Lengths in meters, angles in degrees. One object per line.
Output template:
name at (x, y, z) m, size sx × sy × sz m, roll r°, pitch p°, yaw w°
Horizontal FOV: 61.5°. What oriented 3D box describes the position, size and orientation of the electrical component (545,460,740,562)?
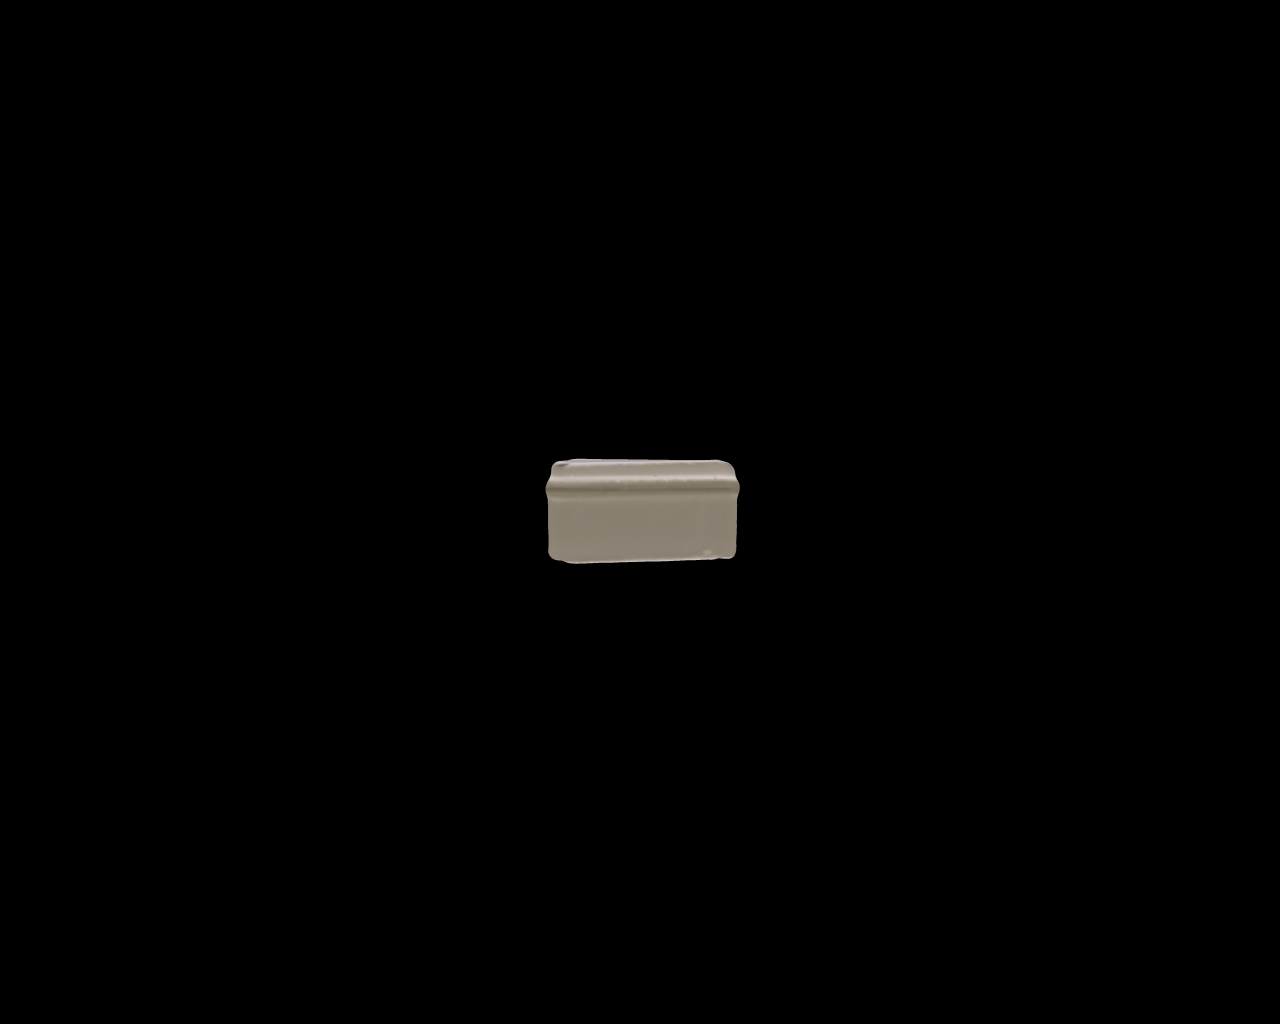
electrical component at (0.001, -0.003, 0.650) m, size 0.113 × 0.057 × 0.078 m, roll 0°, pitch 4°, yaw -2°
